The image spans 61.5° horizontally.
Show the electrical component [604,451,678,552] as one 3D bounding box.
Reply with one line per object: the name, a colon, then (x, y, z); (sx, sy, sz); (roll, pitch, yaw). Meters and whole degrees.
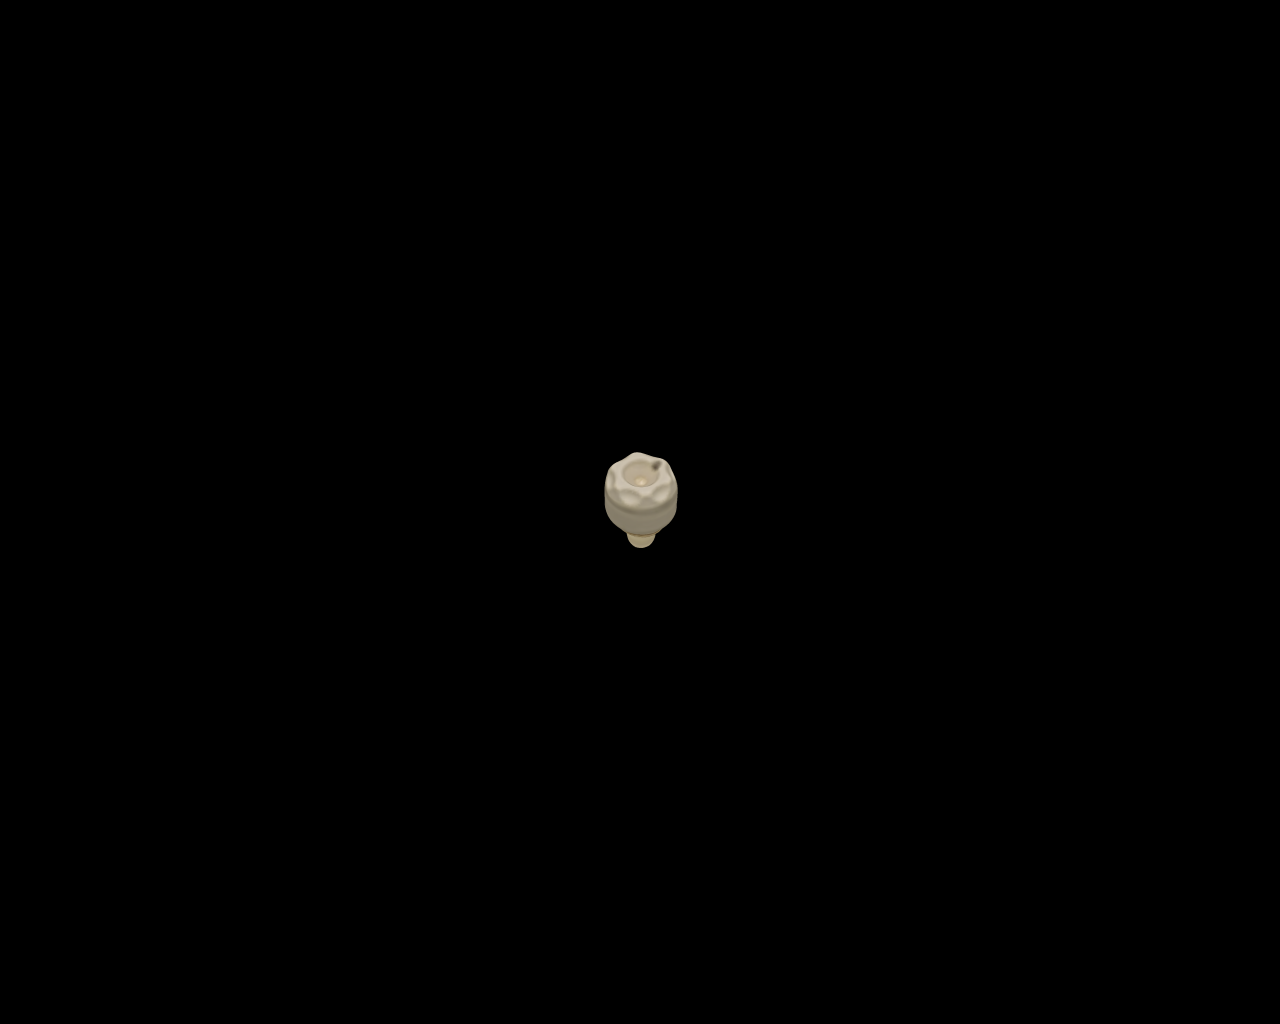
electrical component: (0.001, -0.003, 0.650); (0.043, 0.043, 0.062); (0, -44, 0)
